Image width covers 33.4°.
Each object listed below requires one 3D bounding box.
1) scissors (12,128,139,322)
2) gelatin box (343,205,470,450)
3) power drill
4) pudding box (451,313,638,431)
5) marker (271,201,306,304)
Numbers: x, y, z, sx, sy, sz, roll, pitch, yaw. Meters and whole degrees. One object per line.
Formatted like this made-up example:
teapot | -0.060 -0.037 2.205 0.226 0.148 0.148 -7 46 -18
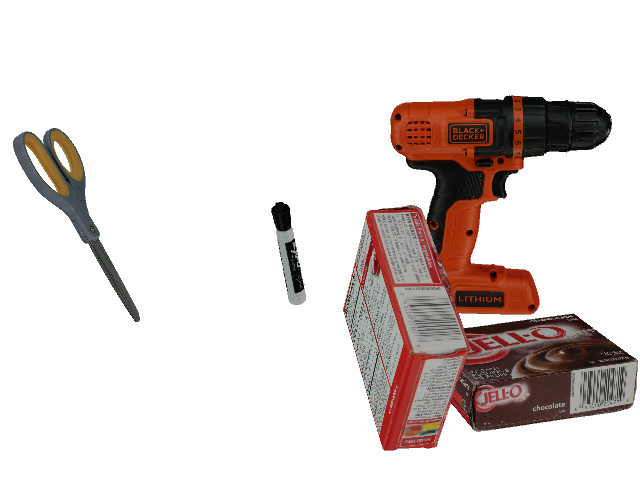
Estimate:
scissors | -0.218 -0.024 1.003 0.016 0.201 0.096 -24 26 19
gelatin box | 0.038 0.040 0.494 0.030 0.089 0.073 -3 -44 -13
power drill | 0.153 -0.032 0.921 0.184 0.188 0.057 1 15 9
pudding box | 0.136 0.084 0.701 0.113 0.039 0.090 -4 17 -13
marker | -0.033 0.013 1.095 0.020 0.121 0.020 -7 34 4
